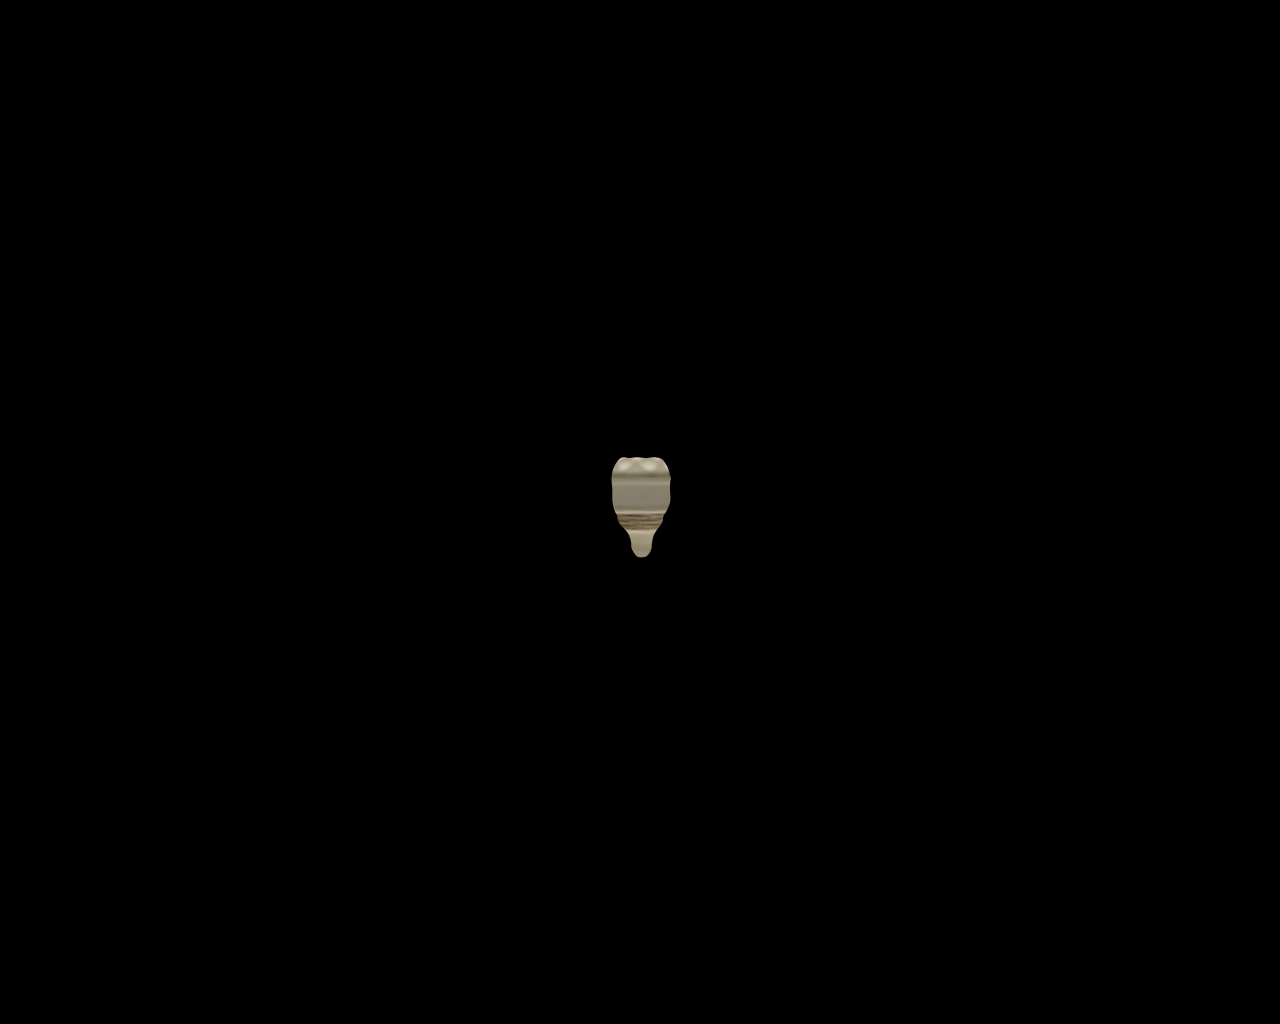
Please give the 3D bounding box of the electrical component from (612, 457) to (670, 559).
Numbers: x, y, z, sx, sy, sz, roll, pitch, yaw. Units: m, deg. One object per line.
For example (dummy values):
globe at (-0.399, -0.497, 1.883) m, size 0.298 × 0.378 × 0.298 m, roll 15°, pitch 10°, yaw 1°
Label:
electrical component at (0.001, -0.003, 0.650) m, size 0.035 × 0.061 × 0.035 m, roll 0°, pitch 2°, yaw 0°
